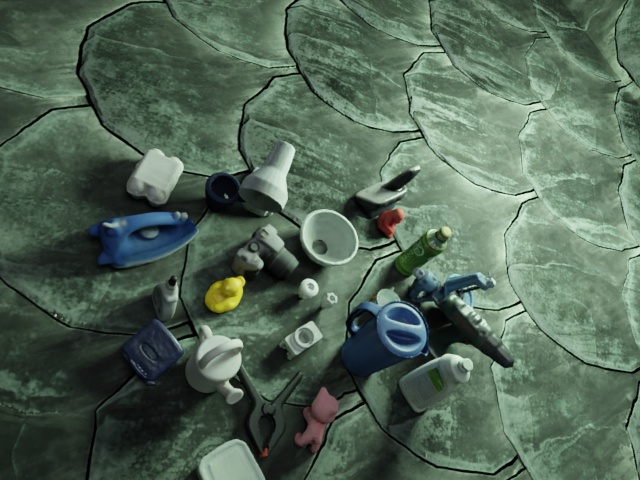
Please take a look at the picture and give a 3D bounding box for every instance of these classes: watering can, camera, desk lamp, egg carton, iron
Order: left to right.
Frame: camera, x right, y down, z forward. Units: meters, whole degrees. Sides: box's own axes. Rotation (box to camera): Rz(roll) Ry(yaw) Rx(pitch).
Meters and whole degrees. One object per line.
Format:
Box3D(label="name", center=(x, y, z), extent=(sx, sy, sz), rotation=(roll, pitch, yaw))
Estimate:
Box3D(label="iron", center=(-0.392, -0.027, 1.331), extent=(0.259, 0.141, 0.118), rotation=(-15, 71, -30))
Box3D(label="egg carton", center=(-0.413, -0.158, 1.435), extent=(0.107, 0.069, 0.150), rotation=(24, 57, -12))
Box3D(label="watering can", center=(-0.216, 0.264, 1.228), extent=(0.173, 0.193, 0.101), rotation=(46, 55, 3))
Box3D(label="desk lamp", center=(-0.136, -0.147, 1.471), extent=(0.118, 0.213, 0.203), rotation=(25, 56, -11))
Box3D(label="camera", center=(-0.128, 0.044, 1.443), extent=(0.137, 0.100, 0.143), rotation=(40, 55, -1))

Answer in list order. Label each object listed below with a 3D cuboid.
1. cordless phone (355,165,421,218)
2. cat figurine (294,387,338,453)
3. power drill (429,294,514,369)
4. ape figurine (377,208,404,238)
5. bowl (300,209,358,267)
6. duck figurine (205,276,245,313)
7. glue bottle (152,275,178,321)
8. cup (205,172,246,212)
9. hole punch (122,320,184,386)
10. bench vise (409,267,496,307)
Box3D(label="cordless phone", center=(0.199, -0.155, 1.651), extent=(0.148, 0.184, 0.094), rotation=(-29, 79, -34))
Box3D(label="cat figurine", center=(0.002, 0.408, 1.301), extent=(0.067, 0.117, 0.128), rotation=(24, 56, -12))
Box3D(label="power drill", center=(0.375, 0.259, 1.500), extent=(0.076, 0.208, 0.229), rotation=(-31, 80, -34))
Box3D(label="ape figurine", center=(0.212, -0.060, 1.663), extent=(0.078, 0.092, 0.076), rotation=(-31, 80, -34))
Box3D(label="bowl", center=(0.014, 0.006, 1.546), extent=(0.168, 0.074, 0.167), rotation=(11, 60, -20))
Box3D(label="duck figurine", center=(-0.222, 0.123, 1.366), extent=(0.105, 0.086, 0.077), rotation=(-34, 82, -34))
Box3D(label="glue bottle", center=(-0.335, 0.118, 1.262), extent=(0.037, 0.173, 0.078), rotation=(-10, 69, -29))
Box3D(label="cup", center=(-0.244, -0.110, 1.474), extent=(0.118, 0.094, 0.091), rotation=(19, 58, -15))
Box3D(label="hole punch", center=(-0.360, 0.243, 1.234), extent=(0.108, 0.091, 0.101), rotation=(48, 55, 4))
Box3D(label="bench vise", center=(0.354, 0.136, 1.548), extent=(0.208, 0.219, 0.121), rotation=(15, 59, -17))
